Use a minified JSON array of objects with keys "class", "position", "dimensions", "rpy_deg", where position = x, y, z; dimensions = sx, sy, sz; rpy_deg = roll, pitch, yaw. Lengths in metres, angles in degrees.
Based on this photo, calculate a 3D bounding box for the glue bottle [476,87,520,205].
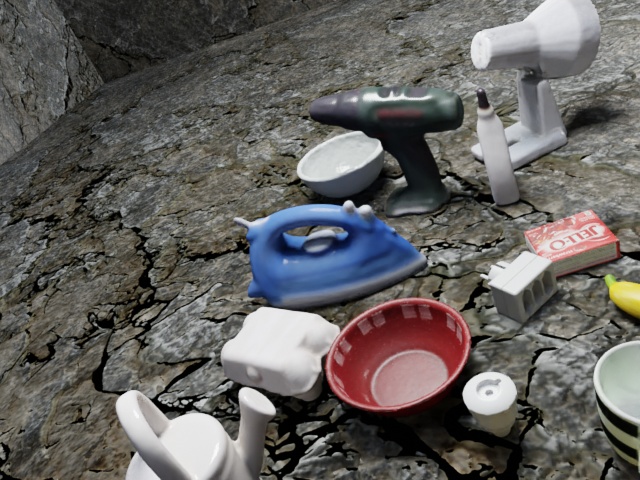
[{"class":"glue bottle","position":[0.247,-0.138,0.817],"dimensions":[0.037,0.173,0.078],"rpy_deg":[-15,33,16]}]

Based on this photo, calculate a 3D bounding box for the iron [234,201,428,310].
[{"class":"iron","position":[0.007,0.003,0.803],"dimensions":[0.257,0.142,0.118],"rpy_deg":[-12,33,20]}]

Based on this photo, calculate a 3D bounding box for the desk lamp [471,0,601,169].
[{"class":"desk lamp","position":[0.325,-0.245,0.885],"dimensions":[0.203,0.214,0.117],"rpy_deg":[-28,31,-5]}]

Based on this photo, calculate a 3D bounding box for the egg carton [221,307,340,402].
[{"class":"egg carton","position":[-0.049,0.140,0.706],"dimensions":[0.149,0.069,0.107],"rpy_deg":[2,40,37]}]

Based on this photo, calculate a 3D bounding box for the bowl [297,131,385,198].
[{"class":"bowl","position":[0.047,-0.126,1.034],"dimensions":[0.167,0.075,0.167],"rpy_deg":[-18,32,12]}]

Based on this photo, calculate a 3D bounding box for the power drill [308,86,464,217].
[{"class":"power drill","position":[0.114,-0.141,0.880],"dimensions":[0.228,0.209,0.076],"rpy_deg":[-7,35,27]}]

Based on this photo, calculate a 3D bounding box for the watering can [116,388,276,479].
[{"class":"watering can","position":[-0.121,0.207,0.534],"dimensions":[0.100,0.194,0.173],"rpy_deg":[11,46,44]}]
